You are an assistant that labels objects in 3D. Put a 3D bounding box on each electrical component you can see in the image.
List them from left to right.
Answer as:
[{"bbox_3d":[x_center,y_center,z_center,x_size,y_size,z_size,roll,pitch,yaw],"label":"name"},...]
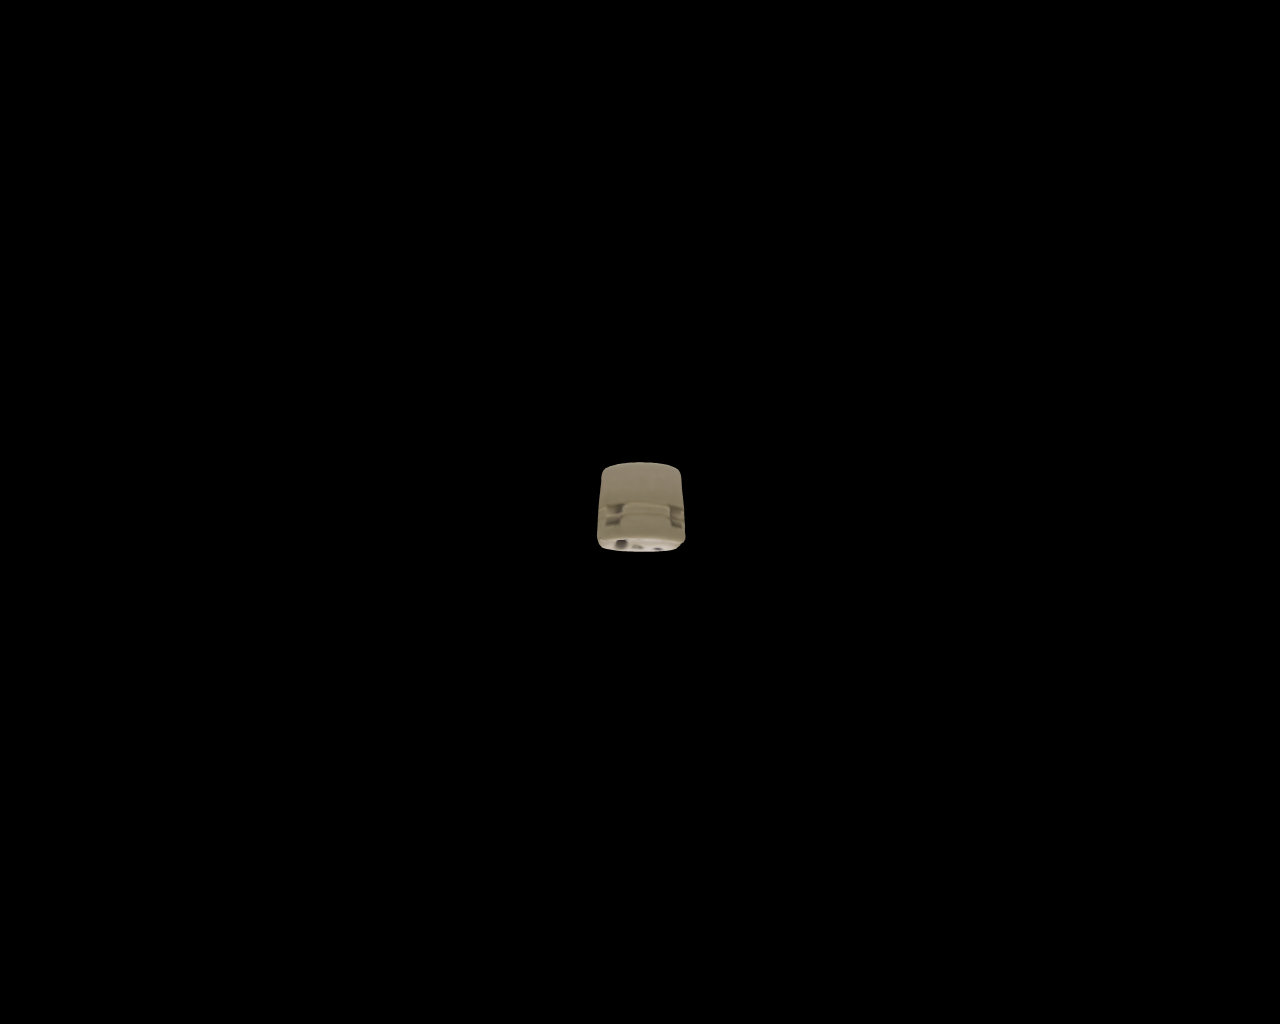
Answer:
[{"bbox_3d":[0.001,-0.003,0.650,0.055,0.047,0.055,0,-11,0],"label":"electrical component"}]
